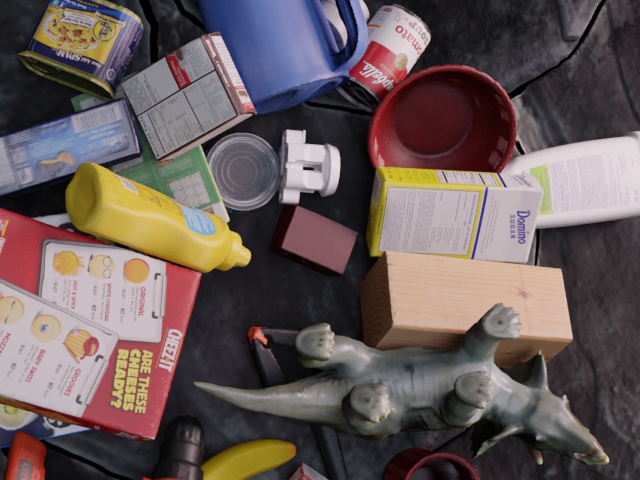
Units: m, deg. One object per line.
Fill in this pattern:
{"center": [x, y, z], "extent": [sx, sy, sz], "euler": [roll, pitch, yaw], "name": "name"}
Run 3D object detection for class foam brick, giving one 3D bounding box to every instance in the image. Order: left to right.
{"center": [-0.008, 0.001, 1.146], "extent": [0.078, 0.053, 0.051], "euler": [23, 82, -14], "name": "foam brick"}

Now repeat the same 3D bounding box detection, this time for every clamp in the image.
{"center": [0.012, 0.154, 1.155], "extent": [0.210, 0.036, 0.164], "euler": [47, 76, -14], "name": "clamp"}

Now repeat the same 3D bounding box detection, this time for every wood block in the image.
{"center": [0.156, 0.079, 1.158], "extent": [0.205, 0.090, 0.091], "euler": [6, 60, -16], "name": "wood block"}

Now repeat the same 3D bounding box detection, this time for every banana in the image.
{"center": [-0.104, 0.259, 1.095], "extent": [0.069, 0.037, 0.197], "euler": [48, 52, -3], "name": "banana"}

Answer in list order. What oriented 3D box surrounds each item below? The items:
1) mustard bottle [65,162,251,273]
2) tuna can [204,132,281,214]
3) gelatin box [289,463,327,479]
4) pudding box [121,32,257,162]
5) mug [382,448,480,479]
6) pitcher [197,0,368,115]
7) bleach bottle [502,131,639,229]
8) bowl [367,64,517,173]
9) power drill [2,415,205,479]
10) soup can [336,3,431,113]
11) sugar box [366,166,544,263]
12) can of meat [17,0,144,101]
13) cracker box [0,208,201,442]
{"center": [-0.148, -0.012, 1.037], "extent": [0.191, 0.096, 0.058], "euler": [23, 102, -34], "name": "mustard bottle"}
{"center": [-0.085, -0.071, 1.135], "extent": [0.086, 0.034, 0.086], "euler": [0, 88, -16], "name": "tuna can"}
{"center": [-0.006, 0.293, 1.137], "extent": [0.089, 0.030, 0.073], "euler": [37, 101, -11], "name": "gelatin box"}
{"center": [-0.131, -0.140, 1.053], "extent": [0.114, 0.039, 0.090], "euler": [-25, 92, 29], "name": "pudding box"}
{"center": [0.124, 0.280, 1.160], "extent": [0.093, 0.082, 0.117], "euler": [-42, 99, -14], "name": "mug"}
{"center": [-0.058, -0.257, 1.096], "extent": [0.149, 0.145, 0.243], "euler": [-18, 90, -13], "name": "pitcher"}
{"center": [0.257, -0.065, 1.222], "extent": [0.250, 0.068, 0.102], "euler": [-5, 86, -14], "name": "bleach bottle"}
{"center": [0.127, -0.120, 1.152], "extent": [0.162, 0.055, 0.162], "euler": [-3, 118, -5], "name": "bowl"}
{"center": [-0.203, 0.236, 1.003], "extent": [0.187, 0.057, 0.184], "euler": [15, 55, -14], "name": "power drill"}
{"center": [0.067, -0.198, 1.165], "extent": [0.068, 0.069, 0.102], "euler": [37, 79, -12], "name": "soup can"}
{"center": [0.143, -0.027, 1.147], "extent": [0.176, 0.048, 0.093], "euler": [2, 119, -11], "name": "sugar box"}
{"center": [-0.238, -0.198, 1.073], "extent": [0.102, 0.057, 0.084], "euler": [21, 80, 6], "name": "can of meat"}
{"center": [-0.237, 0.080, 0.986], "extent": [0.213, 0.072, 0.164], "euler": [19, 72, -15], "name": "cracker box"}
